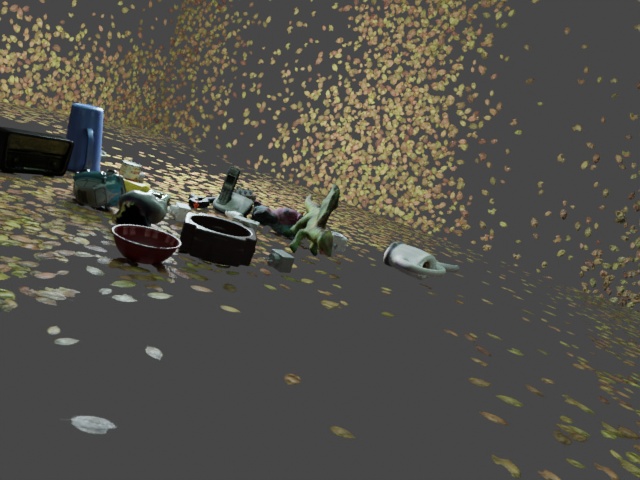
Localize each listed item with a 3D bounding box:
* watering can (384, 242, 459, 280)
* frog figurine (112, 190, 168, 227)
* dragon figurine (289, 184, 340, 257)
[{"bbox_3d":[0.383,0.087,1.961,0.226,0.103,0.347,25,13,34],"label":"watering can"},{"bbox_3d":[-0.491,-0.089,1.441,0.137,0.121,0.162,-1,21,6],"label":"frog figurine"},{"bbox_3d":[0.005,-0.088,1.739,0.121,0.238,0.421,25,40,-23],"label":"dragon figurine"}]
